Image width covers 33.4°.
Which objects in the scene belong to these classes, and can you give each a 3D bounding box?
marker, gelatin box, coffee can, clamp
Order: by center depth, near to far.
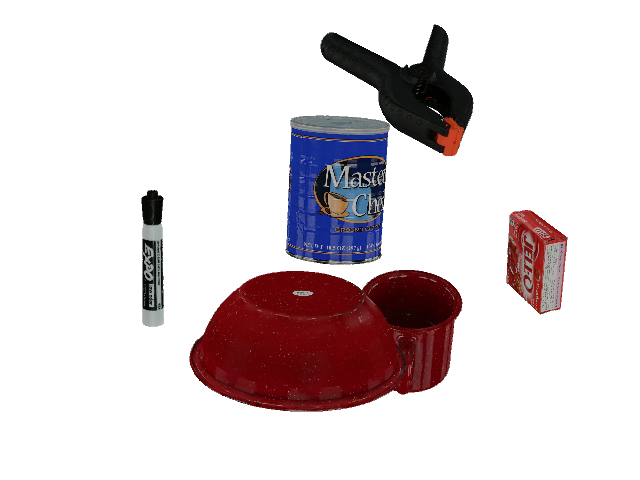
[{"bbox_3d":[0.069,-0.134,0.909,0.120,0.039,0.171,-7,41,-8],"label":"clamp"},{"bbox_3d":[-0.147,0.016,0.932,0.020,0.121,0.020,2,16,-1],"label":"marker"},{"bbox_3d":[0.017,-0.055,1.114,0.103,0.140,0.103,3,13,-1],"label":"coffee can"},{"bbox_3d":[0.228,0.022,1.135,0.030,0.089,0.073,-11,29,-17],"label":"gelatin box"}]

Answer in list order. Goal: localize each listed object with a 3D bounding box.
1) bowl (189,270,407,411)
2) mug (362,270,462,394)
[{"bbox_3d":[-0.015,0.064,0.781,0.162,0.055,0.162,3,19,-1],"label":"bowl"},{"bbox_3d":[0.081,0.093,0.983,0.093,0.081,0.117,3,34,4],"label":"mug"}]
